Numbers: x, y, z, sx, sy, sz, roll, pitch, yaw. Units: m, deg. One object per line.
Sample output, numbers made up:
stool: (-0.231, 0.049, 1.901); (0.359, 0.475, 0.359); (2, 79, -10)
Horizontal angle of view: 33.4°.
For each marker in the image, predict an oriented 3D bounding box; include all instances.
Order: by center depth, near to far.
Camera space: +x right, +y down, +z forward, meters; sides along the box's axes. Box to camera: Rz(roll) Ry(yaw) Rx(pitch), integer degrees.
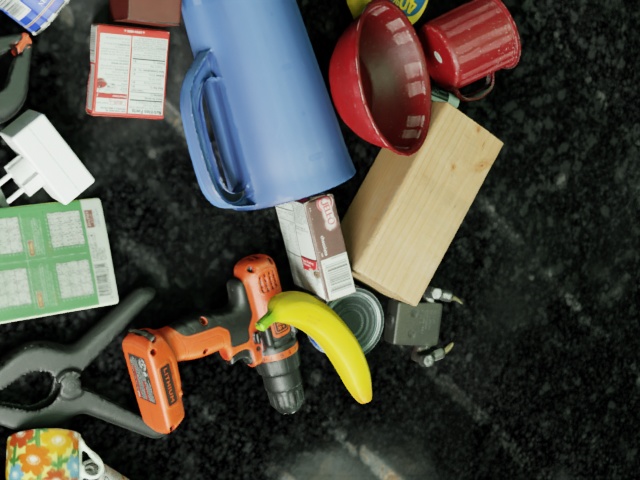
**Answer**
marker: (0.104, -0.173, 1.201); (0.121, 0.020, 0.020); (17, 90, -27)

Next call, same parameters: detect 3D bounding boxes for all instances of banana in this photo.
banana: (0.001, 0.105, 1.135); (0.197, 0.037, 0.069); (39, 66, -38)

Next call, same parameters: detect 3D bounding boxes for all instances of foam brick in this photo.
foam brick: (-0.169, -0.234, 1.026); (0.052, 0.078, 0.051); (1, 99, -26)

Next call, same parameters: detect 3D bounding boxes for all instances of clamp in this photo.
clamp: (-0.319, -0.116, 0.974); (0.171, 0.039, 0.120); (-41, 114, -16)
clamp: (-0.249, 0.130, 1.067); (0.209, 0.036, 0.164); (-2, 99, -28)

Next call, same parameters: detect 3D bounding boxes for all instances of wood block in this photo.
wood block: (0.101, -0.043, 1.180); (0.090, 0.091, 0.206); (31, 84, -27)

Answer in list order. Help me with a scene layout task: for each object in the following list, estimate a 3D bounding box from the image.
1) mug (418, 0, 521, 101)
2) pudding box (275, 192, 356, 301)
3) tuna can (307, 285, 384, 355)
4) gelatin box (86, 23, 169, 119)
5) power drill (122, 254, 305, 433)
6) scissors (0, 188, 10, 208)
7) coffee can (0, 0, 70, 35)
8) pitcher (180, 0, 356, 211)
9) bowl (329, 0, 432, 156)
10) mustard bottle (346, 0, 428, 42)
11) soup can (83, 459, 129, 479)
mug: (0.165, -0.208, 1.191); (0.081, 0.093, 0.117); (-27, 129, -15)
pudding box: (-0.007, 0.001, 1.135); (0.039, 0.090, 0.113); (-18, 106, -20)
tuna can: (0.028, 0.091, 1.197); (0.086, 0.034, 0.086); (-4, 100, -25)
gelatin box: (-0.190, -0.166, 1.053); (0.073, 0.030, 0.089); (1, 102, -26)
power drill: (-0.103, 0.127, 1.111); (0.187, 0.057, 0.184); (-25, 109, -36)
scissors: (-0.324, -0.109, 1.005); (0.096, 0.016, 0.201); (-47, 114, -12)
coffee can: (-0.283, -0.266, 0.952); (0.140, 0.103, 0.103); (37, 81, -26)
pitcher: (-0.066, -0.154, 1.060); (0.145, 0.149, 0.243); (-16, 103, 6)
bowl: (0.055, -0.162, 1.091); (0.161, 0.055, 0.162); (18, 68, -55)
mustard bottle: (0.078, -0.286, 1.149); (0.096, 0.058, 0.191); (23, 88, -33)
soup can: (-0.209, 0.277, 1.093); (0.102, 0.069, 0.068); (40, 80, -25)
